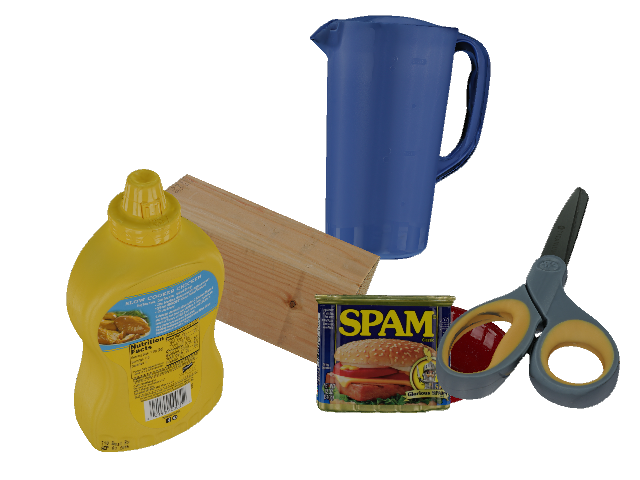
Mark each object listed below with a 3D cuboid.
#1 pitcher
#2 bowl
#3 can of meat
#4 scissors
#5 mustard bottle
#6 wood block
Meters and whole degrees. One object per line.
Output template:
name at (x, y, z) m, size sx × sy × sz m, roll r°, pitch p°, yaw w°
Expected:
pitcher at (0.076, -0.108, 1.102) m, size 0.149 × 0.243 × 0.144 m, roll 11°, pitch 15°, yaw 32°
bowl at (0.119, 0.125, 1.129) m, size 0.162 × 0.055 × 0.162 m, roll 5°, pitch 25°, yaw -2°
can of meat at (0.046, 0.082, 0.781) m, size 0.102 × 0.084 × 0.057 m, roll 1°, pitch -2°, yaw -3°
scissors at (0.135, 0.027, 0.566) m, size 0.096 × 0.016 × 0.201 m, roll 20°, pitch 40°, yaw 33°
mustard bottle at (-0.104, 0.040, 0.644) m, size 0.096 × 0.192 × 0.058 m, roll -19°, pitch 45°, yaw -28°
wood block at (-0.062, 0.027, 1.008) m, size 0.206 × 0.091 × 0.090 m, roll 24°, pitch 26°, yaw 8°
